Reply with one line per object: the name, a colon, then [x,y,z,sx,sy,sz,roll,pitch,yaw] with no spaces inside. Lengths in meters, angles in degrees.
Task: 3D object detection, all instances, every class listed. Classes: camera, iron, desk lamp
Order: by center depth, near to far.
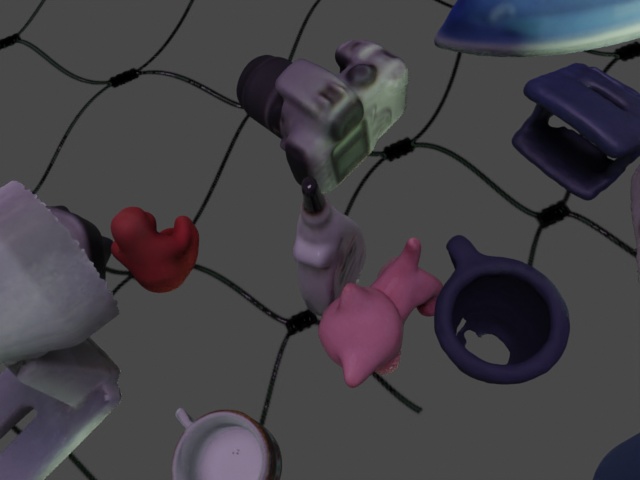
desk lamp: [-0.231,0.084,0.419,0.117,0.214,0.203,36,75,23]
camera: [-0.006,-0.142,0.555,0.136,0.101,0.143,37,75,23]
iron: [0.240,-0.269,0.555,0.258,0.142,0.118,-14,63,2]

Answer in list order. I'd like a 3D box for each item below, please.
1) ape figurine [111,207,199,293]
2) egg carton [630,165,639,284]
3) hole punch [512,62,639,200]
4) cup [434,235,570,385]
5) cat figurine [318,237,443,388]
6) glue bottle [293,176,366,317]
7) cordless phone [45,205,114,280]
ape figurine: [-0.154,0.002,0.515,0.077,0.092,0.076,-2,64,8]
egg carton: [0.308,-0.003,0.458,0.107,0.069,0.150,2,65,10]
hole punch: [0.239,-0.111,0.508,0.101,0.091,0.108,-40,65,-10]
cup: [0.126,0.061,0.441,0.091,0.095,0.117,-23,63,-2]
cat figurine: [0.044,0.054,0.444,0.067,0.118,0.128,31,73,21]
glue bottle: [0.004,0.002,0.445,0.037,0.173,0.078,15,68,16]
cordless phone: [-0.276,-0.005,0.485,0.147,0.185,0.094,4,65,11]
